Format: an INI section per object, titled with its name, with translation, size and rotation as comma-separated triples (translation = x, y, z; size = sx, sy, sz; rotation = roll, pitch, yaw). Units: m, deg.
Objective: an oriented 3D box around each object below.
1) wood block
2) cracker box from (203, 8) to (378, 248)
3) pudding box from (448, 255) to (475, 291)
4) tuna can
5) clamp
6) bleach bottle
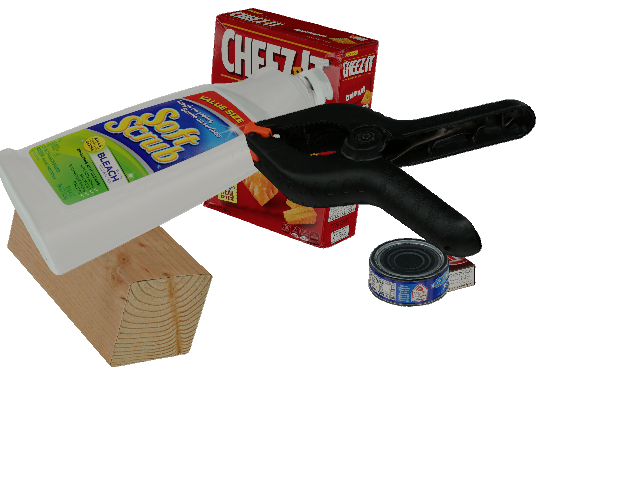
[wood block]
translation = -0.204, 0.019, 1.010
size = 0.090, 0.091, 0.206
rotation = -5, 34, -44
[cracker box]
translation = -0.037, -0.116, 1.108
size = 0.164, 0.214, 0.071
rotation = 21, 28, 30
[pudding box]
translation = 0.153, 0.045, 1.536
size = 0.113, 0.039, 0.090
rotation = -15, 24, -18
[tuna can]
translation = 0.093, 0.032, 1.126
size = 0.086, 0.034, 0.086
rotation = -1, 31, 1
[clamp]
translation = 0.032, -0.040, 0.615
size = 0.172, 0.039, 0.120
rotation = 1, 39, 20
[bleach bottle]
translation = -0.108, -0.072, 0.804
size = 0.250, 0.103, 0.068
rotation = -28, -33, -16
